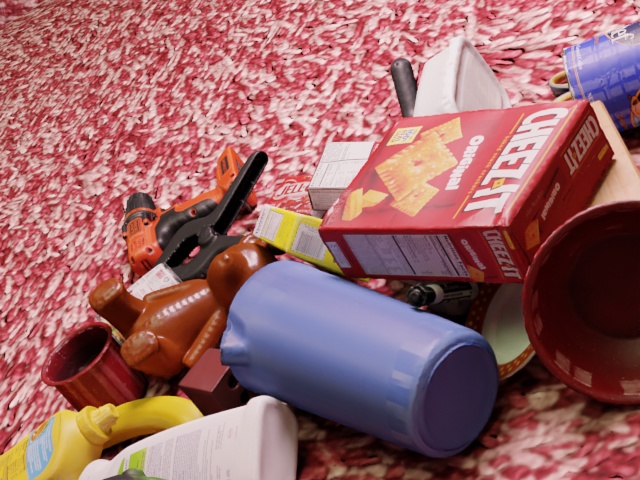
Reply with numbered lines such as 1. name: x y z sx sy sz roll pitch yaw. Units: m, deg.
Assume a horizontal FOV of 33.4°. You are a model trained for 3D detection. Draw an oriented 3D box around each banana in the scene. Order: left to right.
1. banana: -0.176 0.192 1.098 0.198 0.037 0.069 -5 40 39

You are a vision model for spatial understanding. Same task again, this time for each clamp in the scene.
1. clamp: -0.127 -0.010 1.309 0.210 0.036 0.164 -29 47 24
2. clamp: 0.121 -0.113 1.214 0.039 0.120 0.171 -22 53 29

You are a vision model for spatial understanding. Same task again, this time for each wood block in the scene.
1. wood block: 0.249 -0.026 0.952 0.091 0.090 0.206 -25 31 16

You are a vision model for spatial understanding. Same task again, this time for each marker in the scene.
1. marker: 0.108 0.047 0.932 0.020 0.020 0.120 -14 -6 30

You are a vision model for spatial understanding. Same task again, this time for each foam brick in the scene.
1. foam brick: -0.087 0.150 1.033 0.051 0.078 0.053 0 44 46

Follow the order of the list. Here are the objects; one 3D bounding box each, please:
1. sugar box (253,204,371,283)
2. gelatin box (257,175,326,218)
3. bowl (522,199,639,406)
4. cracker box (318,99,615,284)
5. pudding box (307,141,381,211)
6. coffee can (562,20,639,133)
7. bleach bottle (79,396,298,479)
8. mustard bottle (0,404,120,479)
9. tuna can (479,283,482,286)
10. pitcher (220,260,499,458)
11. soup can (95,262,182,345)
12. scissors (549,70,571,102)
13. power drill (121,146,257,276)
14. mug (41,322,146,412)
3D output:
1. sugar box: -0.007 0.002 1.106 0.176 0.093 0.048 -170 101 -76
2. gelatin box: -0.023 -0.047 1.300 0.089 0.030 0.073 0 44 43
3. bowl: 0.238 0.043 0.824 0.162 0.162 0.055 -25 7 15
4. cracker box: 0.123 -0.043 0.939 0.214 0.072 0.164 -1 43 46
5. pudding box: 0.050 -0.074 1.235 0.114 0.039 0.090 0 43 21
6. coffee can: 0.327 -0.169 1.068 0.140 0.102 0.102 -18 33 25
7. bleach bottle: -0.141 0.218 0.991 0.251 0.068 0.102 -17 54 30
8. mustard bottle: -0.281 0.230 1.094 0.192 0.058 0.096 -39 28 12
9. tuna can: 0.183 0.011 1.016 0.086 0.033 0.086 -24 31 16
10. pitcher: 0.043 0.101 0.946 0.243 0.144 0.149 15 67 48
11. soup can: -0.203 0.082 1.249 0.102 0.068 0.069 -39 31 -11
12. scissors: 0.330 -0.168 1.150 0.202 0.016 0.096 2 47 45
13. power drill: -0.180 -0.046 1.427 0.188 0.057 0.184 -33 33 7
14. mug: -0.250 0.146 1.189 0.093 0.081 0.117 -34 30 -1
